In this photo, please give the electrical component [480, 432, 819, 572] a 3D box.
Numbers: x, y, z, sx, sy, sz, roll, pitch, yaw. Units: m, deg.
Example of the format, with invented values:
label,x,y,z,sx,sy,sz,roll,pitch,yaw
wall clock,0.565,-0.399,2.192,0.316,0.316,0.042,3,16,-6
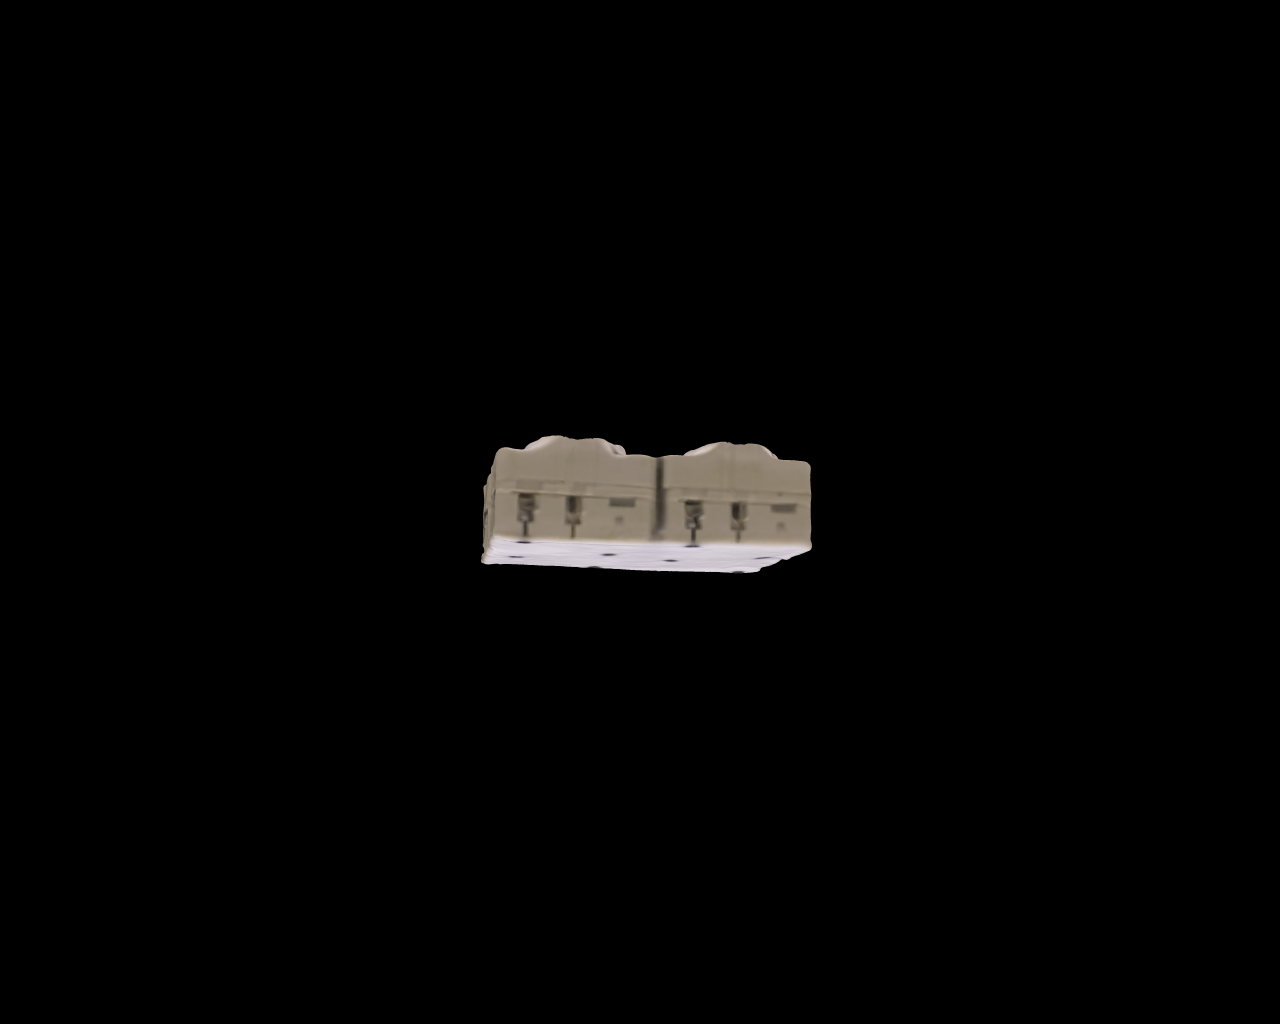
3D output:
label,x,y,z,sx,sy,sz,roll,pitch,yaw
electrical component,0.001,-0.003,0.650,0.186,0.060,0.105,2,-11,-12
